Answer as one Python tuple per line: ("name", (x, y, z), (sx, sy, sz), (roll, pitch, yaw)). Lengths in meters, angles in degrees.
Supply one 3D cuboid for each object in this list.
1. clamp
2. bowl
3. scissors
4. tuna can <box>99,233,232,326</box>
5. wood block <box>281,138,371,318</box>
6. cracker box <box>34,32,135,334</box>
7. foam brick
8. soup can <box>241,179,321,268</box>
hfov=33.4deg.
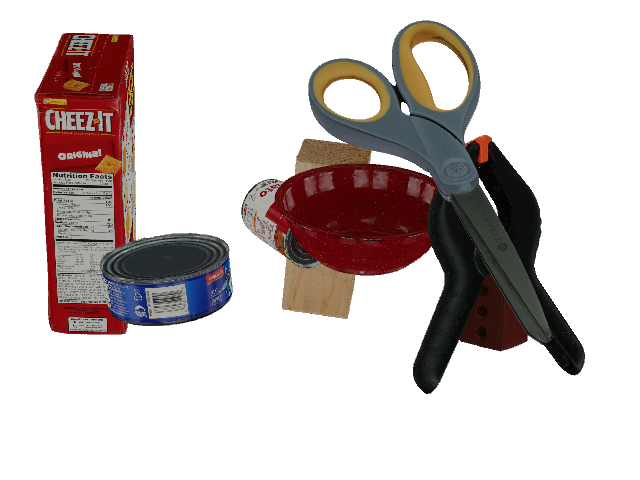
("clamp", (0.103, 0.020, 0.707), (0.120, 0.171, 0.039), (-13, -4, -22))
("bowl", (0.040, -0.014, 0.945), (0.162, 0.055, 0.162), (1, 26, -1))
("scissors", (0.044, -0.032, 0.502), (0.096, 0.201, 0.016), (-6, -39, 4))
("tuna can", (-0.101, 0.025, 0.710), (0.086, 0.034, 0.086), (-4, 20, 1))
("wood block", (0.007, -0.016, 1.374), (0.090, 0.206, 0.090), (8, 25, 3))
("cracker box", (-0.196, -0.051, 0.911), (0.072, 0.214, 0.164), (0, 27, -7))
("foam brick", (0.176, 0.066, 1.077), (0.053, 0.078, 0.051), (11, 18, 40))
("soup can", (-0.033, -0.020, 1.153), (0.068, 0.068, 0.102), (0, 21, -34))
